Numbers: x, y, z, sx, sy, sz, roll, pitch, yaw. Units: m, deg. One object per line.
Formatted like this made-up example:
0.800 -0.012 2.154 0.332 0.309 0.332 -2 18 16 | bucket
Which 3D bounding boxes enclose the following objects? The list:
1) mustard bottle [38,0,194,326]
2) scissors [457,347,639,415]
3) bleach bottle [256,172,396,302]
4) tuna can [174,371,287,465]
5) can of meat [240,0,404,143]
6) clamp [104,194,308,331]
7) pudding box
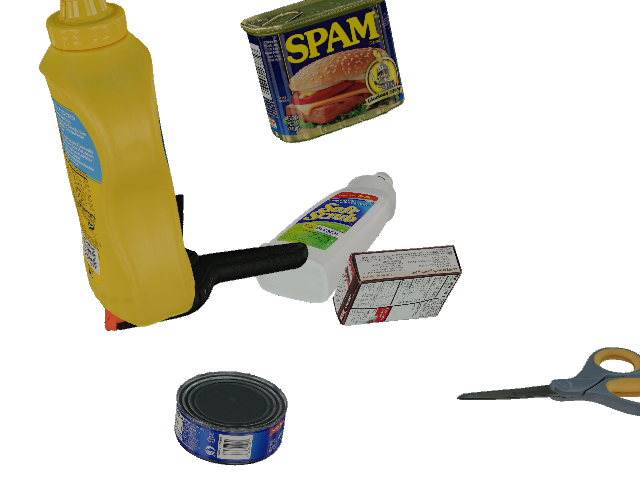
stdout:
-0.116 -0.053 0.592 0.058 0.191 0.096 -19 33 -19 | mustard bottle
0.213 0.119 0.928 0.201 0.016 0.096 6 28 -4 | scissors
0.021 -0.019 1.332 0.103 0.068 0.250 13 36 23 | bleach bottle
-0.070 0.137 0.825 0.086 0.034 0.086 7 22 -3 | tuna can
0.004 -0.124 0.748 0.102 0.084 0.057 -20 23 -15 | can of meat
-0.135 0.021 1.001 0.165 0.036 0.209 25 37 30 | clamp
0.077 0.046 1.085 0.113 0.039 0.090 -6 -33 -17 | pudding box
